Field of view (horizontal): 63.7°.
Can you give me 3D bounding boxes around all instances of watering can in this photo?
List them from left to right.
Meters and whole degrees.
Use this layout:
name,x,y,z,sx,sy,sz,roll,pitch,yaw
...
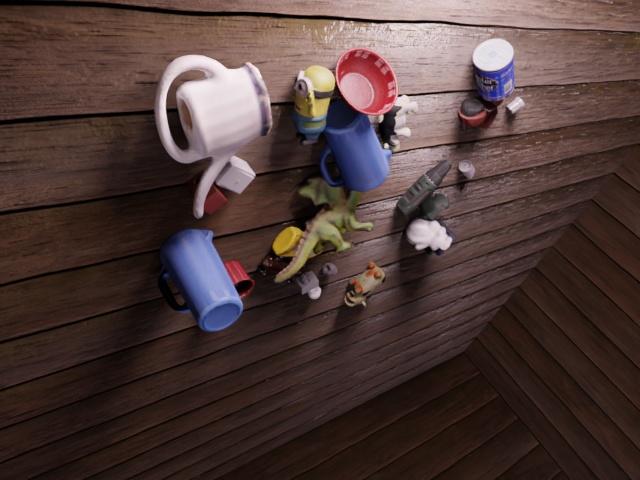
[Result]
name,x,y,z,sx,sy,sz,roll,pitch,yaw
watering can,-0.200,-0.209,1.019,0.226,0.339,0.106,-25,48,-21

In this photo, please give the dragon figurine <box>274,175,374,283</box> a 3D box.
name,x,y,z,sx,sy,sz,roll,pitch,yaw
dragon figurine,0.004,-0.072,1.435,0.414,0.238,0.123,-35,31,-19

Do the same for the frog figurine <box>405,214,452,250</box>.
name,x,y,z,sx,sy,sz,roll,pitch,yaw
frog figurine,0.391,-0.013,1.871,0.123,0.135,0.162,-1,44,-43
